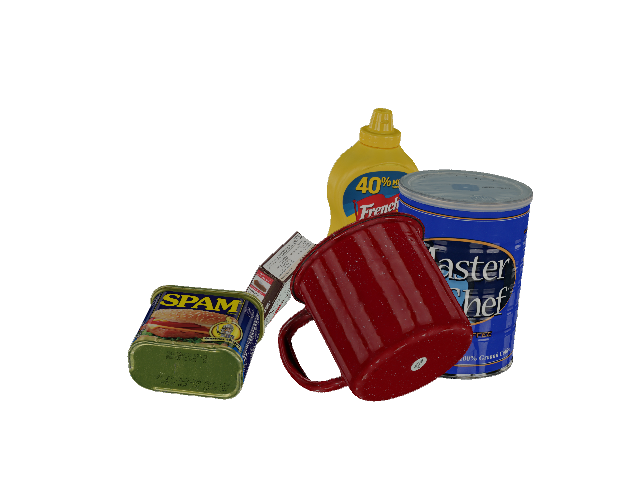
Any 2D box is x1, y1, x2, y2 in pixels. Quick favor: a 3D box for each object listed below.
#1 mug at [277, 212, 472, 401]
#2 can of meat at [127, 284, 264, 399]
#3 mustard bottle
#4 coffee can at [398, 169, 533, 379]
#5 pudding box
[{"bbox_3d":[0.029,0.049,0.646,0.117,0.081,0.093,-30,-29,3],"label":"mug"},{"bbox_3d":[-0.105,0.086,0.903,0.102,0.057,0.084,5,30,7],"label":"can of meat"},{"bbox_3d":[0.053,-0.039,1.081,0.096,0.192,0.058,-2,22,-19],"label":"mustard bottle"},{"bbox_3d":[0.107,0.024,0.838,0.103,0.140,0.103,3,17,-1],"label":"coffee can"},{"bbox_3d":[-0.053,0.050,1.250,0.039,0.090,0.113,32,30,5],"label":"pudding box"}]
